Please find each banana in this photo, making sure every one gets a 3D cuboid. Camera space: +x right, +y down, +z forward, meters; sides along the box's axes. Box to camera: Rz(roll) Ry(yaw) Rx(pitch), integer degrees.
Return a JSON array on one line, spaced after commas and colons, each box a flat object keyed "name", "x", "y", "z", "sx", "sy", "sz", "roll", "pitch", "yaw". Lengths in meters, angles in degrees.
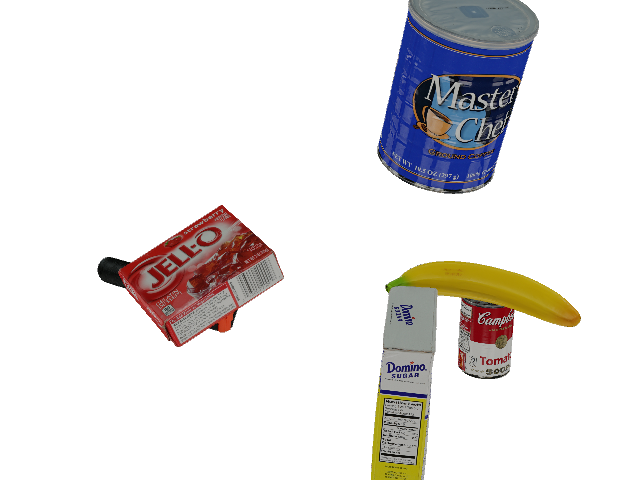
[{"name": "banana", "x": 0.170, "y": 0.054, "z": 1.107, "sx": 0.198, "sy": 0.037, "sz": 0.069, "roll": 8, "pitch": 39, "yaw": 11}]

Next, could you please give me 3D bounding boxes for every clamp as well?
[{"name": "clamp", "x": -0.122, "y": 0.042, "z": 1.023, "sx": 0.120, "sy": 0.039, "sz": 0.172, "roll": -18, "pitch": 30, "yaw": -38}]

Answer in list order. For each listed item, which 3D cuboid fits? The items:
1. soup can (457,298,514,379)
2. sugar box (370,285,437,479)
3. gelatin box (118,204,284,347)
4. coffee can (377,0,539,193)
[{"name": "soup can", "x": 0.209, "y": 0.116, "z": 1.351, "sx": 0.068, "sy": 0.102, "sz": 0.068, "roll": 0, "pitch": 20, "yaw": 0}, {"name": "sugar box", "x": 0.068, "y": 0.134, "z": 0.877, "sx": 0.048, "sy": 0.176, "sz": 0.093, "roll": 3, "pitch": 30, "yaw": 6}, {"name": "gelatin box", "x": -0.081, "y": 0.022, "z": 0.720, "sx": 0.089, "sy": 0.030, "sz": 0.073, "roll": -33, "pitch": 41, "yaw": -16}, {"name": "coffee can", "x": 0.109, "y": -0.124, "z": 0.868, "sx": 0.102, "sy": 0.140, "sz": 0.103, "roll": 7, "pitch": 37, "yaw": -5}]
